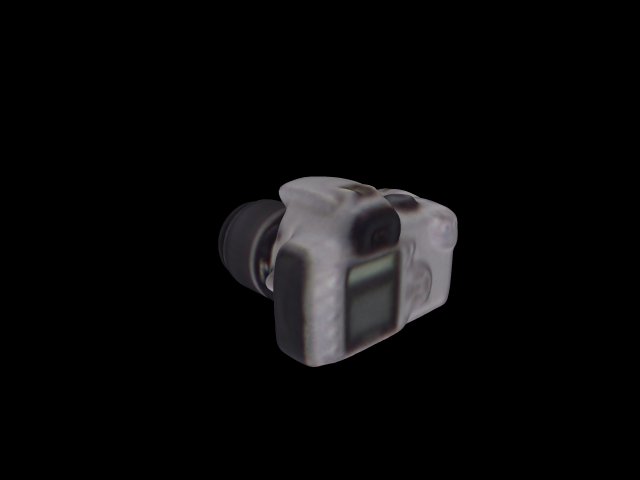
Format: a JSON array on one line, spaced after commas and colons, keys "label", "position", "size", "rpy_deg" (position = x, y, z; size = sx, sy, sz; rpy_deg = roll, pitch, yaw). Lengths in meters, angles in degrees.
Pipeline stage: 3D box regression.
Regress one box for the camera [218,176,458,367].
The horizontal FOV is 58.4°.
[{"label": "camera", "position": [0.004, 0.001, 0.400], "size": [0.144, 0.101, 0.136], "rpy_deg": [-17, 25, -41]}]
